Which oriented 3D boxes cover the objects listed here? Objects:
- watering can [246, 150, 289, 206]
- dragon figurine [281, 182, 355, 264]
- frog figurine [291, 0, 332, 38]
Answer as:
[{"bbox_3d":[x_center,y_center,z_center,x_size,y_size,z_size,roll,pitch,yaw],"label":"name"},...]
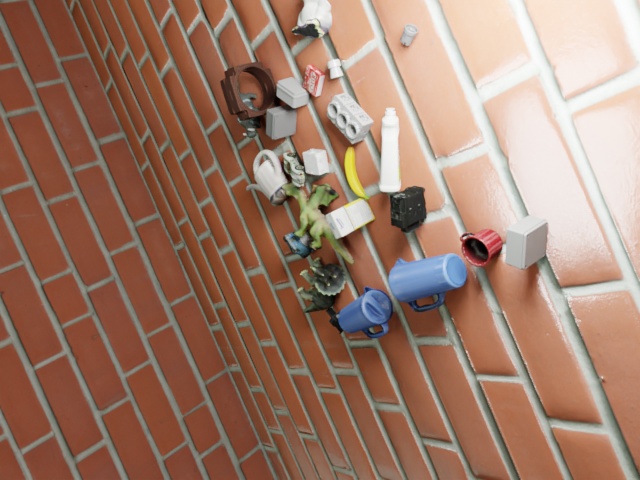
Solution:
[{"bbox_3d":[-0.221,-0.239,2.201,0.226,0.105,0.341,56,149,12],"label":"watering can"},{"bbox_3d":[0.006,-0.101,2.000,0.414,0.124,0.237,33,126,26],"label":"dragon figurine"},{"bbox_3d":[-0.016,-0.740,1.659,0.136,0.122,0.161,-12,65,62],"label":"frog figurine"}]
